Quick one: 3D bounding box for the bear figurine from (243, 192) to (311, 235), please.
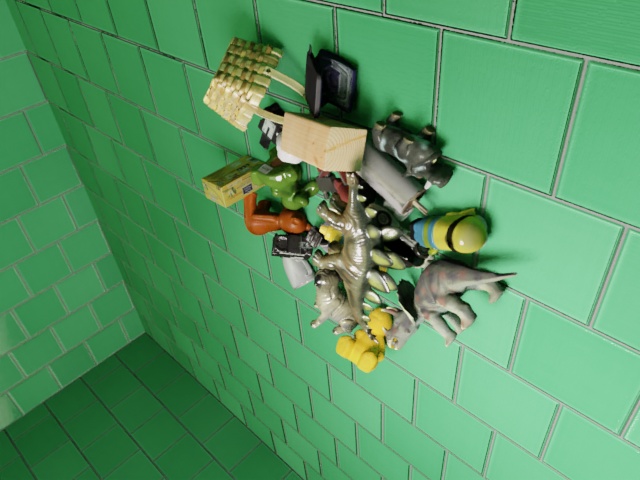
[{"bbox_3d":[-0.120,-0.074,1.550,0.196,0.120,0.132,-7,73,28],"label":"bear figurine"}]

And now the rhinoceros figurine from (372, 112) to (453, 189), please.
[{"bbox_3d":[0.181,-0.174,1.074,0.190,0.073,0.112,39,144,23],"label":"rhinoceros figurine"}]

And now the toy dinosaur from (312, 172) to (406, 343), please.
[{"bbox_3d":[0.087,0.049,1.212,0.199,0.105,0.470,23,136,27],"label":"toy dinosaur"}]

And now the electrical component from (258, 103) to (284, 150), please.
[{"bbox_3d":[-0.119,-0.285,1.387,0.075,0.048,0.119,46,148,14],"label":"electrical component"}]

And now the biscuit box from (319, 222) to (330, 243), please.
[{"bbox_3d":[0.087,0.024,1.399,0.202,0.059,0.063,54,148,2],"label":"biscuit box"}]

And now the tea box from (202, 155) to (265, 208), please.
[{"bbox_3d":[-0.240,-0.170,1.540,0.098,0.169,0.068,28,140,39],"label":"tea box"}]

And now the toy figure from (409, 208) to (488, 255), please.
[{"bbox_3d":[0.261,-0.011,1.108,0.180,0.089,0.082,5,131,48],"label":"toy figure"}]

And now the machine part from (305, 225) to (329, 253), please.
[{"bbox_3d":[-0.003,-0.004,1.457,0.084,0.039,0.139,53,-171,10],"label":"machine part"}]

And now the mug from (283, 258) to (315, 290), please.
[{"bbox_3d":[-0.067,0.085,1.643,0.107,0.081,0.109,59,154,8],"label":"mug"}]

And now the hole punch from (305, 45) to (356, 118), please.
[{"bbox_3d":[0.018,-0.334,1.142,0.142,0.092,0.116,91,164,-48],"label":"hole punch"}]

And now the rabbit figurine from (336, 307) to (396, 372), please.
[{"bbox_3d":[0.153,0.269,1.478,0.122,0.173,0.162,25,-178,40],"label":"rabbit figurine"}]

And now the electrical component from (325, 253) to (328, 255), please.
[{"bbox_3d":[0.041,0.062,1.509,0.102,0.045,0.078,15,130,46],"label":"electrical component"}]

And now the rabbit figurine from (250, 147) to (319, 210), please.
[{"bbox_3d":[-0.075,-0.147,1.431,0.159,0.121,0.170,19,153,33],"label":"rabbit figurine"}]

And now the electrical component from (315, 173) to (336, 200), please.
[{"bbox_3d":[0.017,-0.145,1.366,0.063,0.021,0.093,10,128,49],"label":"electrical component"}]

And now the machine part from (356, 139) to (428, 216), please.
[{"bbox_3d":[0.142,-0.137,1.157,0.243,0.079,0.079,44,147,15],"label":"machine part"}]

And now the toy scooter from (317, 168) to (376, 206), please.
[{"bbox_3d":[0.052,-0.145,1.272,0.135,0.075,0.183,-15,105,57],"label":"toy scooter"}]

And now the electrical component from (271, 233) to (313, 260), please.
[{"bbox_3d":[-0.082,0.021,1.546,0.134,0.115,0.058,140,138,-77],"label":"electrical component"}]

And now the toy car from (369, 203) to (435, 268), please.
[{"bbox_3d":[0.175,-0.005,1.232,0.202,0.056,0.073,36,144,-6],"label":"toy car"}]

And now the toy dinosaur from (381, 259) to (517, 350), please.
[{"bbox_3d":[0.273,0.115,1.198,0.192,0.131,0.404,43,141,16],"label":"toy dinosaur"}]

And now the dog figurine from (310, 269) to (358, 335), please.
[{"bbox_3d":[0.059,0.166,1.523,0.121,0.172,0.190,-94,12,-46],"label":"dog figurine"}]
